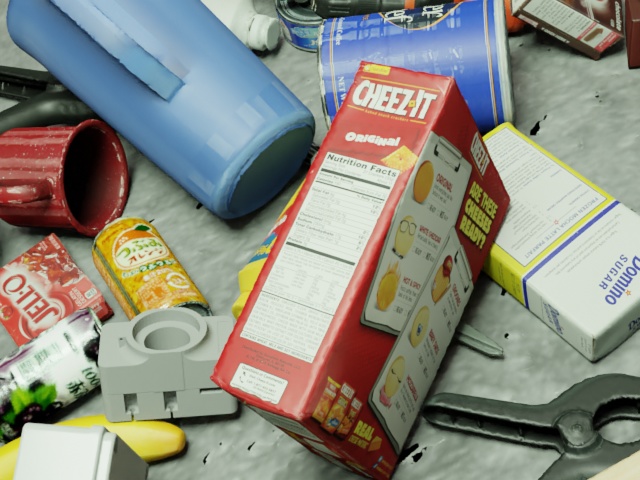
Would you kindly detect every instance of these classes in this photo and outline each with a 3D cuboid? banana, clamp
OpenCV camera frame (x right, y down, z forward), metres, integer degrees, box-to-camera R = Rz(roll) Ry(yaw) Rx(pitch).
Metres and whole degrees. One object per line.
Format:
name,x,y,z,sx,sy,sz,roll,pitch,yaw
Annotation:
banana,-0.189,0.163,0.725,0.197,0.037,0.070,-31,69,-7
clamp,0.149,0.120,0.658,0.171,0.039,0.120,-21,54,-9
clamp,-0.231,-0.122,0.938,0.210,0.036,0.164,-6,36,5

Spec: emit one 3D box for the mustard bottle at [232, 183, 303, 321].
mustard bottle,-0.005,0.001,0.741,0.096,0.058,0.191,-18,34,57

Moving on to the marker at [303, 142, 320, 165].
marker,-0.012,-0.074,0.865,0.020,0.020,0.121,-40,53,-16

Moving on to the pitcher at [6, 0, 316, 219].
pitcher,-0.124,-0.132,0.829,0.243,0.145,0.149,43,49,16

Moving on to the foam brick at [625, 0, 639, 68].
foam brick,0.280,-0.174,0.837,0.078,0.051,0.053,-4,52,13

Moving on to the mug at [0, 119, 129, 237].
mug,-0.218,-0.047,0.850,0.082,0.093,0.117,2,18,23

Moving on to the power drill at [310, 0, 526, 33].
power drill,0.081,-0.250,0.928,0.184,0.057,0.187,2,53,-7

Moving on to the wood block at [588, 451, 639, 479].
wood block,0.132,0.200,0.566,0.206,0.091,0.090,-28,51,-5

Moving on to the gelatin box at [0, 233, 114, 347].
gelatin box,-0.212,0.046,0.823,0.073,0.030,0.089,-36,52,-13

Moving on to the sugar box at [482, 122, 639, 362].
sugar box,0.159,-0.003,0.745,0.093,0.048,0.176,-37,56,-12

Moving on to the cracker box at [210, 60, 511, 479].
cracker box,0.033,0.024,0.654,0.072,0.164,0.213,17,74,28

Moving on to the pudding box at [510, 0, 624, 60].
pudding box,0.200,-0.213,0.870,0.090,0.039,0.113,22,54,-19

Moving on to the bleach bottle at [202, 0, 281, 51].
bleach bottle,-0.150,-0.214,0.987,0.251,0.068,0.102,14,58,22

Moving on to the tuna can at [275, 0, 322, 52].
tuna can,0.004,-0.210,0.956,0.086,0.033,0.086,-8,51,10

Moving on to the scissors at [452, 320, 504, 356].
scissors,0.029,0.045,0.763,0.096,0.016,0.202,-37,52,-11

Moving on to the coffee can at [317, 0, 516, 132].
coffee can,0.077,-0.129,0.828,0.140,0.103,0.103,-5,52,12
